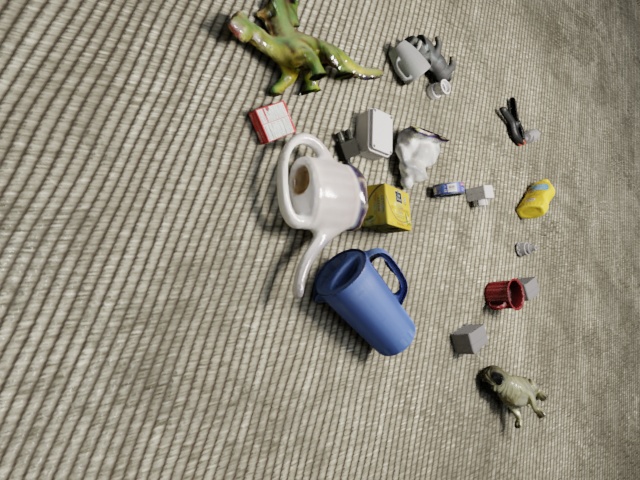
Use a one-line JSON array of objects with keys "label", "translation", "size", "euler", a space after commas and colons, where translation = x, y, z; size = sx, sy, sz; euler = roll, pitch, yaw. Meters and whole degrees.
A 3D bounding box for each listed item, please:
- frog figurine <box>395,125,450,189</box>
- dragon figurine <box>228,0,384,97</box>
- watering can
[{"label": "frog figurine", "translation": [0.251, -0.217, 1.366], "size": [0.137, 0.124, 0.157], "euler": [2, 117, -49]}, {"label": "dragon figurine", "translation": [-0.034, -0.452, 1.158], "size": [0.414, 0.121, 0.243], "euler": [-21, 87, -42]}, {"label": "watering can", "translation": [0.003, -0.055, 1.094], "size": [0.224, 0.103, 0.350], "euler": [4, 78, -41]}]
